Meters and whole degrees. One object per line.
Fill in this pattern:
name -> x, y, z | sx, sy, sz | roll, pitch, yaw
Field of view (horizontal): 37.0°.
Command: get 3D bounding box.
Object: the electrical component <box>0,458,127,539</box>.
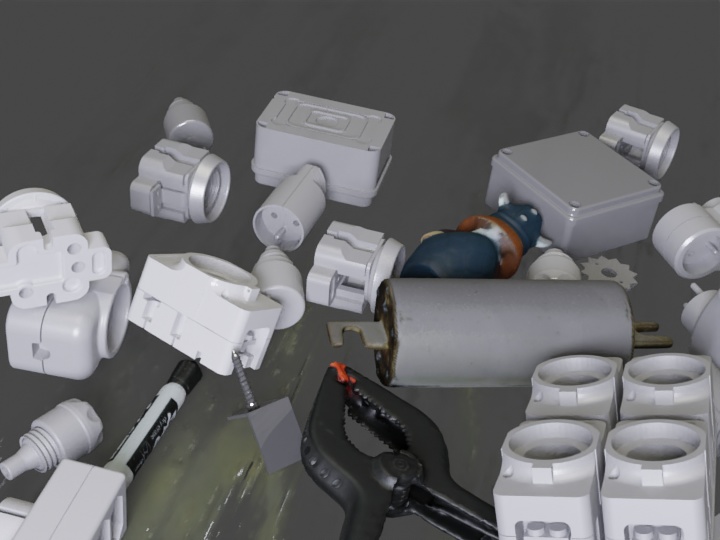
electrical component -> -0.177, 0.145, 0.578 | 0.076, 0.047, 0.083 | 13, 36, 6

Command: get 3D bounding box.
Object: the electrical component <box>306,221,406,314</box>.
electrical component -> 0.000, 0.000, 0.804 | 0.057, 0.058, 0.078 | 13, 36, 12

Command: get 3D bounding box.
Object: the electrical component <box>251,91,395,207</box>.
electrical component -> -0.032, -0.106, 0.942 | 0.113, 0.057, 0.078 | 13, 36, 7

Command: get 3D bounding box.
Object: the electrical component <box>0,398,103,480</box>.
electrical component -> -0.186, 0.104, 0.643 | 0.035, 0.035, 0.061 | 31, 44, 28

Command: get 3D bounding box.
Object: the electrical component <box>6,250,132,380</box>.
electrical component -> -0.192, 0.027, 0.731 | 0.059, 0.053, 0.095 | 10, 36, 3

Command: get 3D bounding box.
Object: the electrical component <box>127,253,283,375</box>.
electrical component -> -0.105, 0.025, 0.736 | 0.089, 0.055, 0.050 | 27, 14, 24

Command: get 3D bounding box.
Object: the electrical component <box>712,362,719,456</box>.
electrical component -> 0.243, 0.103, 0.721 | 0.043, 0.043, 0.081 | -6, 38, -19

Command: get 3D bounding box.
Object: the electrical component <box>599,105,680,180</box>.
electrical component -> 0.266, -0.119, 1.019 | 0.057, 0.058, 0.078 | 24, 38, 25

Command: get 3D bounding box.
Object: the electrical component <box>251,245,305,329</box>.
electrical component -> -0.063, 0.009, 0.792 | 0.040, 0.040, 0.078 | 1, 36, -9

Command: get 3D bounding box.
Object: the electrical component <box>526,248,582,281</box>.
electrical component -> 0.151, 0.007, 0.835 | 0.043, 0.043, 0.062 | 11, 35, 4

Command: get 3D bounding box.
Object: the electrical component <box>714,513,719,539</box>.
electrical component -> 0.251, 0.196, 0.579 | 0.089, 0.061, 0.150 | -20, 44, -33

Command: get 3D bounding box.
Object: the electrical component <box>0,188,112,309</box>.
electrical component -> -0.206, -0.016, 0.690 | 0.078, 0.058, 0.057 | -11, 43, -24

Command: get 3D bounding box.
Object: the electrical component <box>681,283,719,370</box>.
electrical component -> 0.260, 0.041, 0.780 | 0.043, 0.077, 0.079 | -7, 38, -19

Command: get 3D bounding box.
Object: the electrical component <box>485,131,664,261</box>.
electrical component -> 0.183, -0.065, 0.928 | 0.109, 0.056, 0.108 | -16, 42, -29

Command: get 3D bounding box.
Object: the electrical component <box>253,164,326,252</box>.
electrical component -> -0.052, -0.054, 0.878 | 0.043, 0.043, 0.081 | 16, 37, 11

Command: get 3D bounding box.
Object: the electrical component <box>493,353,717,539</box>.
electrical component -> 0.148, 0.104, 0.620 | 0.105, 0.060, 0.186 | -3, 17, 20

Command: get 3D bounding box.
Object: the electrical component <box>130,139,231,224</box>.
electrical component -> -0.142, -0.070, 0.872 | 0.057, 0.058, 0.078 | 15, 36, 14

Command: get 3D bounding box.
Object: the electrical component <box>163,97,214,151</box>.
electrical component -> -0.157, -0.132, 0.968 | 0.040, 0.040, 0.078 | -4, 38, -17

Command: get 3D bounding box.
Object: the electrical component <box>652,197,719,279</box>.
electrical component -> 0.312, -0.037, 0.919 | 0.138, 0.052, 0.073 | -5, 38, -17
